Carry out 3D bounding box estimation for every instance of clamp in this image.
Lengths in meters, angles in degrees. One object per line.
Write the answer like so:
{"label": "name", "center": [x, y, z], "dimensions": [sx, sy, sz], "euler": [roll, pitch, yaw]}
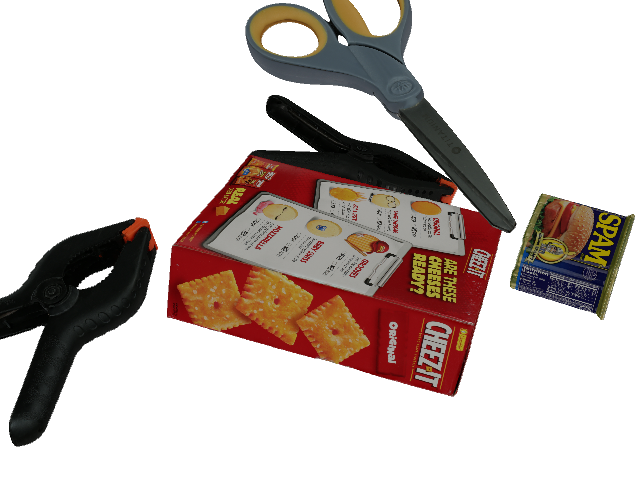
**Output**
{"label": "clamp", "center": [-0.180, 0.044, 0.690], "dimensions": [0.120, 0.171, 0.039], "euler": [25, -36, 19]}
{"label": "clamp", "center": [0.028, -0.071, 1.024], "dimensions": [0.210, 0.036, 0.164], "euler": [22, 29, 1]}

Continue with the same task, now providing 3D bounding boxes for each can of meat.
{"label": "can of meat", "center": [0.220, 0.011, 0.931], "dimensions": [0.084, 0.057, 0.102], "euler": [17, 46, 16]}

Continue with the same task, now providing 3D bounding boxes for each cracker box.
{"label": "cracker box", "center": [0.016, 0.020, 0.792], "dimensions": [0.214, 0.072, 0.164], "euler": [15, 30, 10]}

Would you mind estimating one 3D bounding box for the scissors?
{"label": "scissors", "center": [0.019, -0.069, 0.514], "dimensions": [0.096, 0.202, 0.016], "euler": [-14, -40, 1]}
